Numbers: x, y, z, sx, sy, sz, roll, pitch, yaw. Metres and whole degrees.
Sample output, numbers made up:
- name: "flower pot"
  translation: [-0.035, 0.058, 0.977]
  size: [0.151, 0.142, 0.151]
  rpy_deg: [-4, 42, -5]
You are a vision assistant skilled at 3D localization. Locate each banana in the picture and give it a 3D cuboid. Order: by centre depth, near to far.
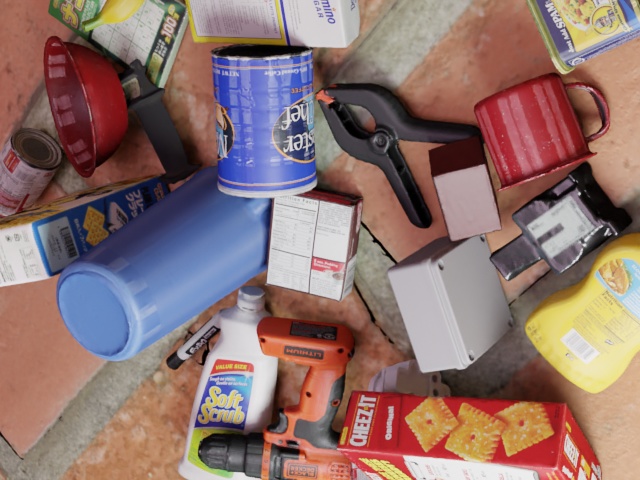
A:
- name: "banana"
  translation: [-0.206, -0.315, 1.128]
  size: [0.037, 0.069, 0.198]
  rpy_deg: [20, 104, 64]

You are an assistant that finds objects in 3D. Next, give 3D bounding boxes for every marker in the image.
- name: "marker"
  translation: [-0.146, 0.120, 1.269]
  size: [0.121, 0.020, 0.020]
  rpy_deg: [-42, 83, 35]

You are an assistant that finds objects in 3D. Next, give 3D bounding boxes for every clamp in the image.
- name: "clamp"
  translation: [0.076, -0.105, 1.041]
  size: [0.171, 0.039, 0.120]
  rpy_deg: [43, 117, 5]

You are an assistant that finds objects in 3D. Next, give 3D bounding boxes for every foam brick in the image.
- name: "foam brick"
  translation: [0.135, -0.047, 0.992]
  size: [0.051, 0.053, 0.078]
  rpy_deg: [-13, 122, 11]

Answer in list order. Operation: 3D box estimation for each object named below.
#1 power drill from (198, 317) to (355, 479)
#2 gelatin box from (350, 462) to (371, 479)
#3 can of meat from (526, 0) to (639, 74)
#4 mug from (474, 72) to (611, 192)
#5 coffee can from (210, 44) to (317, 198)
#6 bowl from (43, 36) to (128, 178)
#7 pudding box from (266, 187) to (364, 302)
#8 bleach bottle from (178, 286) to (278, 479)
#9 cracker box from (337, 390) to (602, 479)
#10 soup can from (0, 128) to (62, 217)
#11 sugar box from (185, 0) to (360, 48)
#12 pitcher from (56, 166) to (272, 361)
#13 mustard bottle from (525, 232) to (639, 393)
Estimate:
- name: "power drill"
  translation: [-0.038, 0.179, 1.164]
  size: [0.184, 0.057, 0.188]
  rpy_deg: [5, 112, -1]
- name: "gelatin box"
  translation: [0.058, 0.261, 1.130]
  size: [0.030, 0.089, 0.073]
  rpy_deg: [-17, 138, 18]
- name: "can of meat"
  translation: [0.226, -0.205, 0.900]
  size: [0.084, 0.057, 0.102]
  rpy_deg: [-23, 94, 33]
- name: "mug"
  translation: [0.198, -0.101, 0.943]
  size: [0.117, 0.093, 0.081]
  rpy_deg: [-21, 90, 5]
- name: "coffee can"
  translation: [-0.056, -0.123, 1.077]
  size: [0.103, 0.102, 0.140]
  rpy_deg: [9, 111, 29]
- name: "bowl"
  translation: [-0.258, -0.154, 1.200]
  size: [0.162, 0.055, 0.162]
  rpy_deg: [41, 140, 47]
- name: "pudding box"
  translation: [-0.007, 0.001, 1.120]
  size: [0.090, 0.039, 0.113]
  rpy_deg: [13, 111, 16]
- name: "bleach bottle"
  translation: [-0.101, 0.169, 1.232]
  size: [0.103, 0.068, 0.251]
  rpy_deg: [19, 113, 24]
- name: "cracker box"
  translation: [0.149, 0.209, 1.028]
  size: [0.214, 0.072, 0.164]
  rpy_deg: [0, 149, 29]
- name: "soup can"
  translation: [-0.368, -0.080, 1.310]
  size: [0.068, 0.068, 0.102]
  rpy_deg: [49, 124, 9]
- name: "sugar box"
  translation: [-0.050, -0.242, 1.054]
  size: [0.176, 0.048, 0.093]
  rpy_deg: [7, 124, 24]
- name: "pitcher"
  translation: [-0.161, 0.029, 1.111]
  size: [0.145, 0.242, 0.149]
  rpy_deg: [20, 123, 24]
- name: "mustard bottle"
  translation: [0.279, 0.049, 0.952]
  size: [0.096, 0.058, 0.192]
  rpy_deg: [44, 124, 4]
